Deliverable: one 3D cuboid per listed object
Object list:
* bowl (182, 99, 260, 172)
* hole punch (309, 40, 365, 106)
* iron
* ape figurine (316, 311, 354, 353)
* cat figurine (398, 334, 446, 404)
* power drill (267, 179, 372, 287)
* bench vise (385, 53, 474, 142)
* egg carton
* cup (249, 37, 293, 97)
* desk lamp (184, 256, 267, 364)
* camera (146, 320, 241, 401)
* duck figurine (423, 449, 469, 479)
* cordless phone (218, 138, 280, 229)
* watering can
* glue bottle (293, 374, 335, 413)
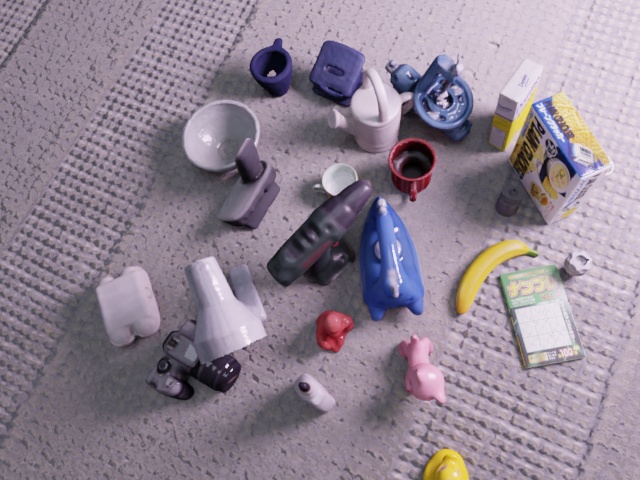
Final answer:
[{"bbox_3d":[-0.202,-0.209,1.217,0.167,0.075,0.167,-2,71,6],"label":"bowl"},{"bbox_3d":[0.039,-0.358,1.230,0.108,0.091,0.101,27,76,15],"label":"hole punch"},{"bbox_3d":[0.124,0.012,1.065,0.118,0.141,0.258,-9,70,4],"label":"iron"},{"bbox_3d":[0.024,0.160,1.052,0.078,0.092,0.076,-25,70,-2],"label":"ape figurine"},{"bbox_3d":[0.177,0.226,0.997,0.067,0.118,0.128,-12,70,3],"label":"cat figurine"},{"bbox_3d":[0.010,0.004,1.046,0.230,0.208,0.075,-42,71,-8],"label":"power drill"},{"bbox_3d":[0.208,-0.295,1.119,0.207,0.220,0.121,22,75,14],"label":"bench vise"},{"bbox_3d":[-0.375,0.129,1.124,0.107,0.069,0.150,-24,70,-2],"label":"egg carton"},{"bbox_3d":[-0.096,-0.369,1.248,0.091,0.095,0.118,9,72,10],"label":"cup"},{"bbox_3d":[-0.171,0.124,1.024,0.118,0.214,0.203,-23,70,-1],"label":"desk lamp"},{"bbox_3d":[-0.227,0.235,1.052,0.136,0.101,0.143,27,76,15],"label":"camera"},{"bbox_3d":[0.211,0.402,0.949,0.077,0.086,0.104,10,73,11],"label":"duck figurine"},{"bbox_3d":[-0.154,-0.111,1.118,0.094,0.185,0.148,21,75,14],"label":"cordless phone"},{"bbox_3d":[0.104,-0.257,1.132,0.173,0.194,0.100,-40,71,-7],"label":"watering can"},{"bbox_3d":[-0.016,0.258,0.980,0.078,0.173,0.037,37,79,17],"label":"glue bottle"}]
